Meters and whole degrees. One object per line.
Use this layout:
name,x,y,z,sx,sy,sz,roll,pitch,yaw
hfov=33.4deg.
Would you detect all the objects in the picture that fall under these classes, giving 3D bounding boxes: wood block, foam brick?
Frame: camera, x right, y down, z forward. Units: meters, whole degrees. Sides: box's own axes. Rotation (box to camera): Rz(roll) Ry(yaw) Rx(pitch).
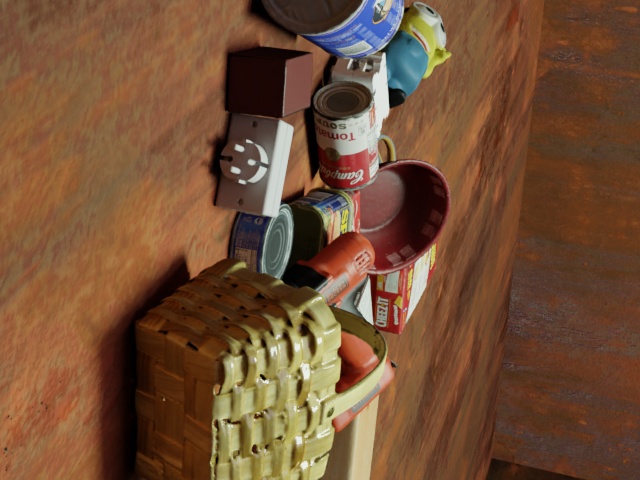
wood block,0.014,0.232,1.283,0.090,0.090,0.206,-35,133,-66
foam brick,-0.042,-0.139,0.934,0.078,0.053,0.051,-37,134,-66

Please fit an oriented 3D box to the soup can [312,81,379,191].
soup can,0.029,-0.113,1.163,0.102,0.068,0.068,83,23,-45

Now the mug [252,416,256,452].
mug,-0.051,0.209,1.061,0.117,0.081,0.093,74,31,-56

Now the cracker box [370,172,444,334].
cracker box,0.117,0.011,1.535,0.213,0.072,0.164,-54,150,-58

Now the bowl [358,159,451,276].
bowl,0.080,-0.038,1.320,0.055,0.161,0.162,-131,-147,-50

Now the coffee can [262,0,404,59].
coffee can,0.013,-0.228,0.979,0.140,0.103,0.103,-1,101,-74

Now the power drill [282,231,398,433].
power drill,0.000,0.108,1.085,0.184,0.057,0.187,-39,133,-24

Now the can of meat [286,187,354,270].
can of meat,-0.007,0.001,1.133,0.083,0.057,0.102,-30,128,-66

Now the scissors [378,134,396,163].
scissors,0.044,-0.121,1.297,0.096,0.016,0.201,-60,147,-11

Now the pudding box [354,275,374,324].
pudding box,0.039,0.110,1.387,0.113,0.039,0.090,85,22,-47

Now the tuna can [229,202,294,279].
tuna can,-0.054,0.004,1.013,0.086,0.034,0.086,11,90,-74

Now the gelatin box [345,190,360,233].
gelatin box,0.017,-0.007,1.225,0.073,0.030,0.089,-41,142,-42
